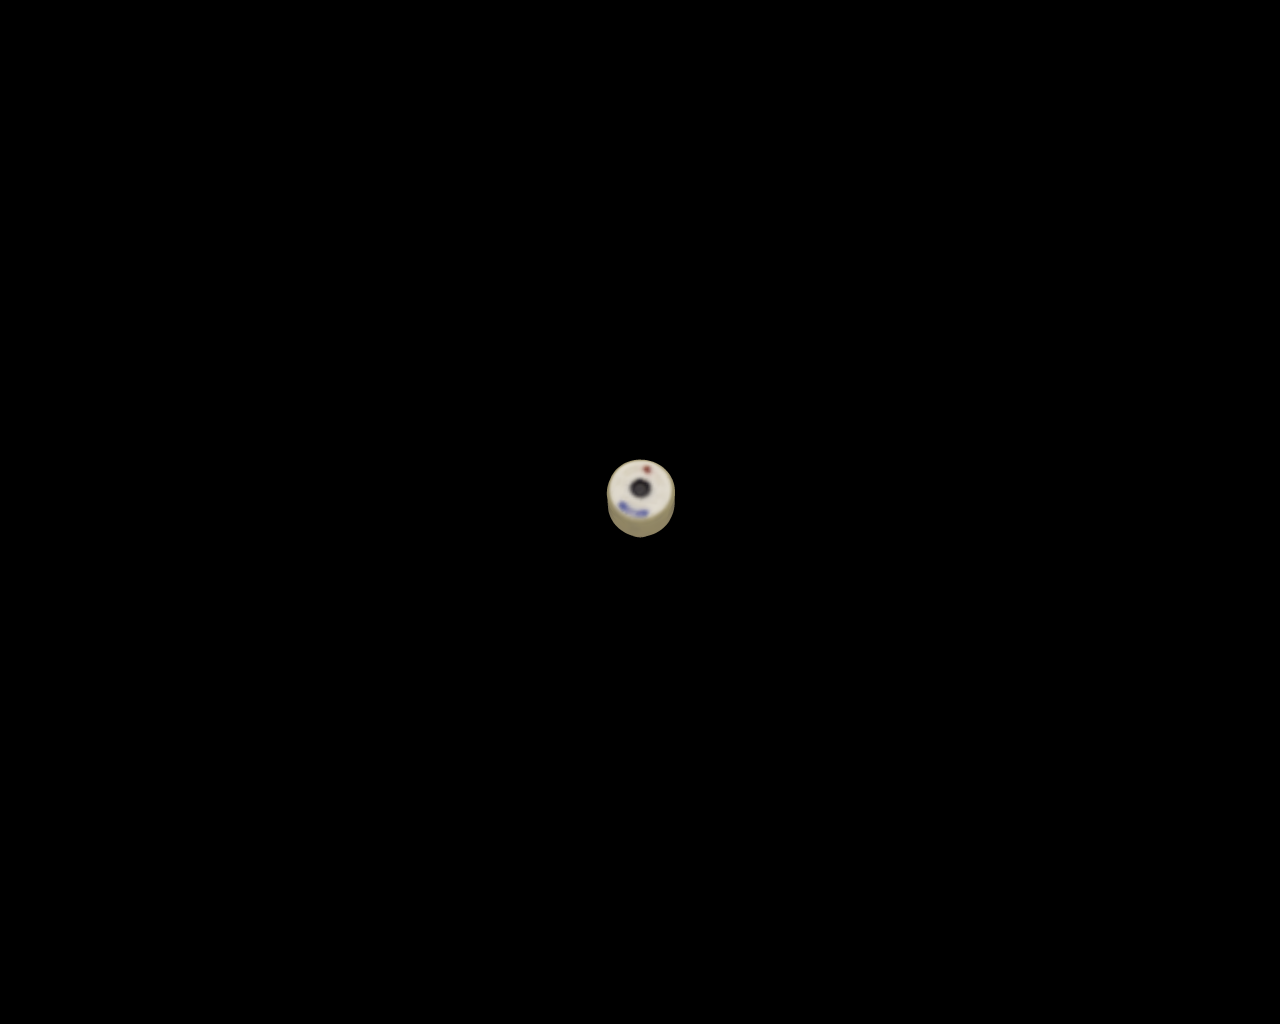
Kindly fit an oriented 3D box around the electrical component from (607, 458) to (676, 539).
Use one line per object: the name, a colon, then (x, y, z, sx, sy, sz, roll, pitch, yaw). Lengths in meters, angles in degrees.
electrical component: (0.001, -0.003, 0.650, 0.040, 0.040, 0.078, 0, -20, 0)
